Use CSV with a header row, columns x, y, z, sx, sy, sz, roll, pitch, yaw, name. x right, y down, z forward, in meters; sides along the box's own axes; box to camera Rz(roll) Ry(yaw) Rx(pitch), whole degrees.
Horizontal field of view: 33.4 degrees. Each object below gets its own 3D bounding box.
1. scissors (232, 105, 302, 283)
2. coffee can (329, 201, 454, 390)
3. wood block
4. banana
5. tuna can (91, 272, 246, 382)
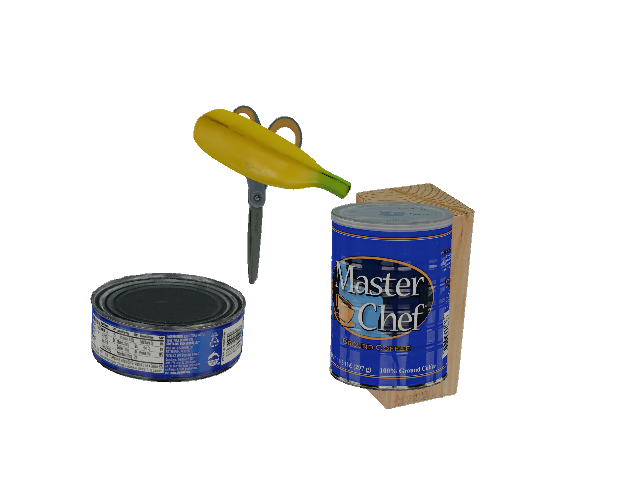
x,y,z,sx,sy,sz,roll,pitch,yaw,name
-0.055,-0.057,1.210,0.096,0.202,0.016,-11,-6,-15,scissors
0.059,0.044,0.903,0.103,0.140,0.103,1,12,0,coffee can
0.090,0.056,1.099,0.090,0.206,0.091,-9,25,-24,wood block
-0.056,-0.066,0.777,0.069,0.037,0.198,36,-3,-35,banana
-0.085,0.048,0.598,0.086,0.034,0.086,4,17,-1,tuna can
